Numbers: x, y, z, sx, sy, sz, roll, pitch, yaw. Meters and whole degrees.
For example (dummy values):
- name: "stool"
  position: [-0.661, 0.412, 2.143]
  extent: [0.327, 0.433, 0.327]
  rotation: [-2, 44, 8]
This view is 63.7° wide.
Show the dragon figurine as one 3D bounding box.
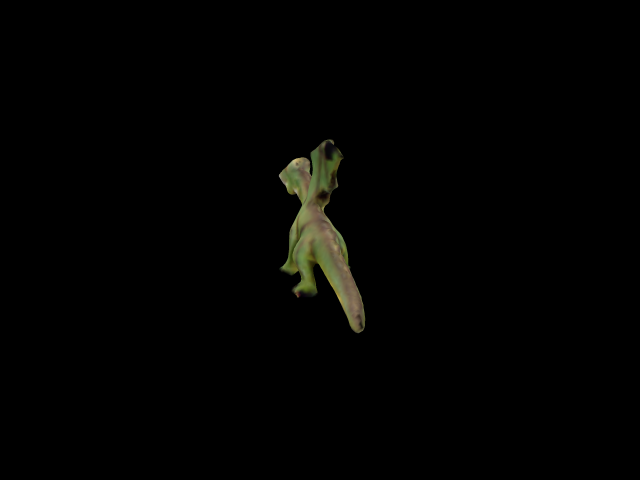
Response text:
- name: "dragon figurine"
  position: [0.003, -0.043, 0.850]
  extent: [0.122, 0.239, 0.415]
  rotation: [-6, 19, -18]
